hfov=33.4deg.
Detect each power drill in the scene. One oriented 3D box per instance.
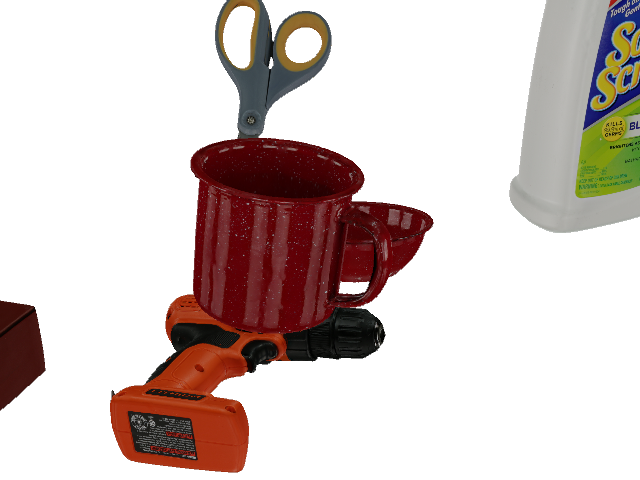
[{"bbox_3d":[-0.059,0.099,0.809,0.185,0.057,0.187,1,23,20],"label":"power drill"}]

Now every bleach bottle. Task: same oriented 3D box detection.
[{"bbox_3d":[0.174,-0.133,0.648,0.102,0.251,0.068,-12,31,-17],"label":"bleach bottle"}]

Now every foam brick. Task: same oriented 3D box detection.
[{"bbox_3d":[-0.230,0.080,0.711,0.053,0.051,0.078,8,29,23],"label":"foam brick"}]

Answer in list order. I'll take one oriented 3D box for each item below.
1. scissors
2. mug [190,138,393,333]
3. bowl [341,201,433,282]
[{"bbox_3d":[-0.032,-0.093,0.777,0.096,0.202,0.016,-6,-20,-6],"label":"scissors"},{"bbox_3d":[-0.016,0.001,0.577,0.117,0.081,0.093,16,25,19],"label":"mug"},{"bbox_3d":[0.036,0.004,1.104,0.162,0.055,0.162,-1,15,0],"label":"bowl"}]
